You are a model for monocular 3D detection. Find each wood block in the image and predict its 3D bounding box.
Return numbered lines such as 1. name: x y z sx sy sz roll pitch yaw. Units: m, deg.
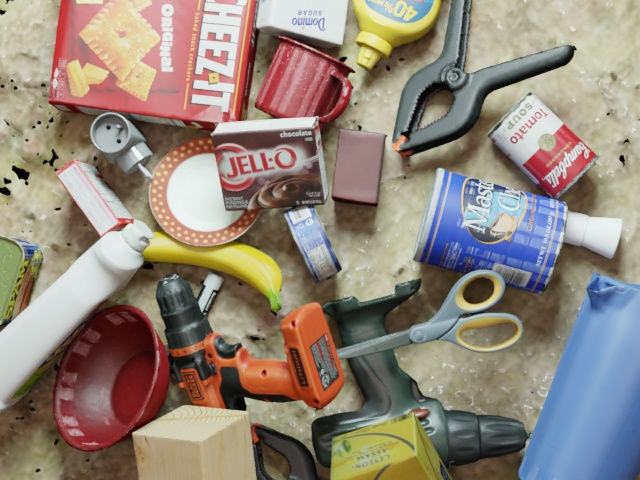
1. wood block: -0.121 0.287 1.112 0.091 0.090 0.206 0 102 31

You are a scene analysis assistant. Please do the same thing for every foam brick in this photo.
1. foam brick: 0.043 -0.078 1.167 0.051 0.053 0.078 7 87 3

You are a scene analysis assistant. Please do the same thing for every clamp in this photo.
1. clamp: -0.036 0.283 1.167 0.120 0.039 0.171 -42 81 -4
2. clamp: 0.160 -0.170 1.151 0.165 0.036 0.210 37 94 30

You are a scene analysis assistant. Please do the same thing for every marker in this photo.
1. marker: -0.142 0.093 1.187 0.020 0.020 0.121 27 90 3

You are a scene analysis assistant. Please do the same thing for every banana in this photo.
1. banana: -0.119 0.021 1.167 0.198 0.069 0.037 17 118 15

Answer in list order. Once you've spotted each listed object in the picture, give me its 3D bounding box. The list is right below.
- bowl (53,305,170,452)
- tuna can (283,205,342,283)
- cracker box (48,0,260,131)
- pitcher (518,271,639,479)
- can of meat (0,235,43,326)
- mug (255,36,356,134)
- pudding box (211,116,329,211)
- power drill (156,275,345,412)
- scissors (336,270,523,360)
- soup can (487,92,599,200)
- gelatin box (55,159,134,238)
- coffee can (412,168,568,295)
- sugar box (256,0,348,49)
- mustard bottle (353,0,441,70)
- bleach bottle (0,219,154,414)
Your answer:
1. bowl: -0.214 0.154 1.150 0.162 0.055 0.162 -18 59 33
2. tuna can: -0.008 0.001 1.150 0.034 0.086 0.086 -25 87 0
3. cracker box: -0.180 -0.213 1.173 0.213 0.072 0.164 8 89 3
4. pitcher: 0.310 0.167 1.115 0.149 0.145 0.243 24 93 16
5. can of meat: -0.349 0.045 1.168 0.057 0.084 0.102 18 89 3
6. mug: -0.012 -0.160 1.147 0.117 0.093 0.081 28 96 40
7. pudding box: -0.052 -0.080 1.123 0.113 0.039 0.090 -4 118 9
8. power drill: -0.077 0.113 1.117 0.188 0.057 0.184 -9 107 35
9. scissors: 0.109 0.078 1.100 0.201 0.016 0.096 0 99 0
10. soup can: 0.239 -0.101 1.149 0.068 0.068 0.102 -45 86 1
11. gelatin box: -0.245 -0.044 1.170 0.030 0.073 0.089 -37 87 3
12. coffee can: 0.179 -0.009 1.131 0.140 0.103 0.103 15 89 3
13. sugar box: -0.011 -0.306 1.163 0.093 0.048 0.176 10 90 -28
14. mustard bottle: 0.090 -0.275 1.167 0.096 0.058 0.191 27 90 6
15. bleach bottle: -0.272 0.075 1.132 0.251 0.102 0.068 -44 90 14
